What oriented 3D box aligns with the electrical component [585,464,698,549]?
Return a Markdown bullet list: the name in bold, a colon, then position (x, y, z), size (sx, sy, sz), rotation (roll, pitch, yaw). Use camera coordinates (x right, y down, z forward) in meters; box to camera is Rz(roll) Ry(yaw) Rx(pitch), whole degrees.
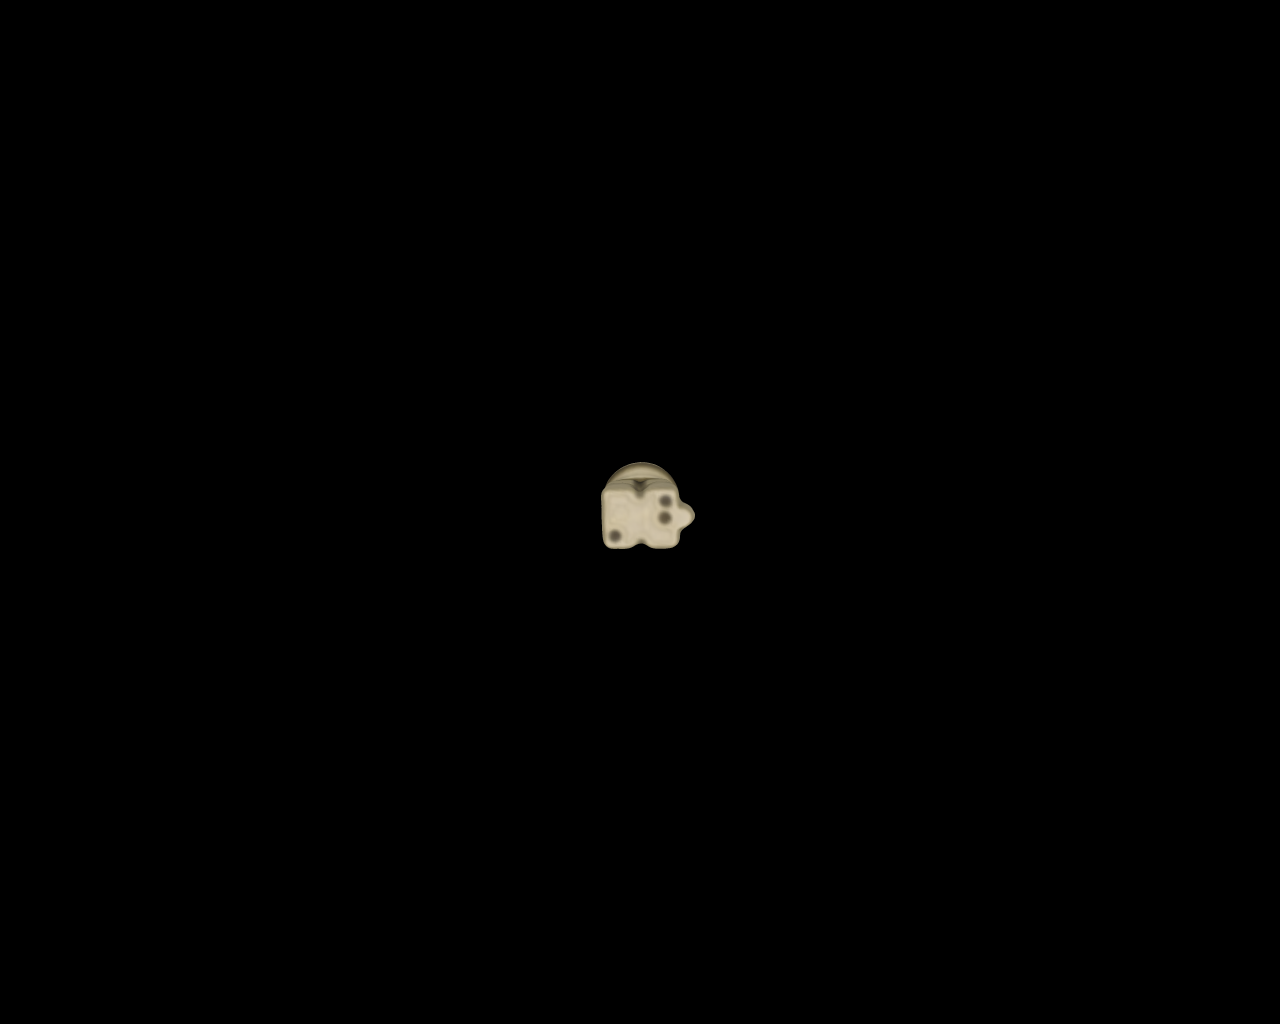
- **electrical component**: position (0.001, -0.003, 0.650), size (0.066, 0.048, 0.055), rotation (0, 13, 0)
